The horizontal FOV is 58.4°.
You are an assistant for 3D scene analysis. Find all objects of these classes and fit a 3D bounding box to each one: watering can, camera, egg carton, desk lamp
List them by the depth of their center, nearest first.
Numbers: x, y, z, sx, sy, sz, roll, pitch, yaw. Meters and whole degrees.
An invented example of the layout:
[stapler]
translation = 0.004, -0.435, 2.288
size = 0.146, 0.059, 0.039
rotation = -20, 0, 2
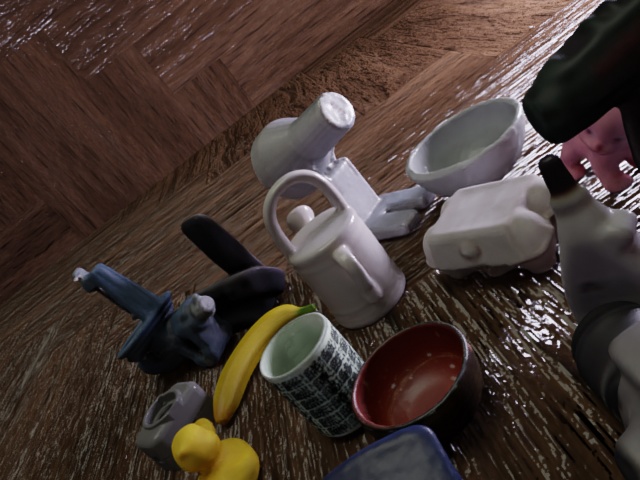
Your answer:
[camera]
translation = 0.219, 0.076, 0.334
size = 0.143, 0.101, 0.136
rotation = -36, 22, 7
[egg carton]
translation = 0.181, -0.010, 0.599
size = 0.150, 0.069, 0.107
rotation = -11, 35, 49
[watering can]
translation = 0.005, 0.004, 0.678
size = 0.101, 0.194, 0.172
rotation = -49, 25, -24
[desk lamp]
translation = 0.024, -0.103, 0.827
size = 0.202, 0.214, 0.118
rotation = -12, 34, 48

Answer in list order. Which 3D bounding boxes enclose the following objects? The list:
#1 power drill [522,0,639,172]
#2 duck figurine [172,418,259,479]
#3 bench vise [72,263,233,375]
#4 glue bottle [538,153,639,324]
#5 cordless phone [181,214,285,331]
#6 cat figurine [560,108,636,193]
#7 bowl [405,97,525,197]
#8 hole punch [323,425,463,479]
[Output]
[power drill]
translation = 0.294, -0.130, 0.471
size = 0.229, 0.209, 0.075
rotation = -35, 23, 9
[duck figurine]
translation = -0.114, 0.226, 0.576
size = 0.077, 0.086, 0.104
rotation = -34, 23, 11
[bench vise]
translation = -0.245, 0.098, 0.847
size = 0.207, 0.220, 0.121
rotation = -31, 24, 18
[glue bottle]
translation = 0.197, 0.009, 0.401
size = 0.078, 0.173, 0.037
rotation = -13, 34, 46
[cordless phone]
translation = -0.157, 0.044, 0.862
size = 0.147, 0.185, 0.094
rotation = -26, 26, 28
[cat figurine]
translation = 0.283, -0.115, 0.581
size = 0.067, 0.118, 0.127
rotation = -40, 22, -3
[bowl]
translation = 0.201, -0.108, 0.752
size = 0.167, 0.075, 0.167
rotation = -32, 23, 16
[hole punch]
translation = 0.059, 0.192, 0.370
size = 0.108, 0.091, 0.101
rotation = -36, 22, 7
